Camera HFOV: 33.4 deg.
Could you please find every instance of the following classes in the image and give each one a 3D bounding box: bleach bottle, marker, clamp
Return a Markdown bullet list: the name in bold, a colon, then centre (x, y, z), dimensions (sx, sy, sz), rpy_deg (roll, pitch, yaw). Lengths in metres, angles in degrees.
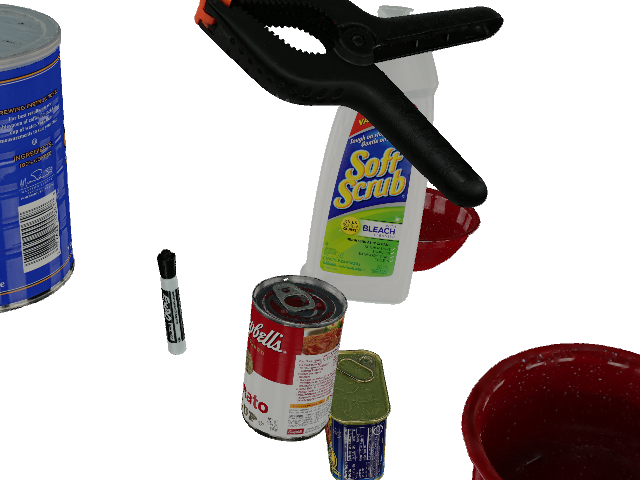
- **bleach bottle**: centre (0.043, -0.074, 0.919), dimensions (0.102, 0.251, 0.068), rpy_deg (7, 17, 6)
- **marker**: centre (-0.153, 0.063, 1.098), dimensions (0.020, 0.121, 0.020), rpy_deg (-2, 29, 1)
- **clamp**: centre (0.023, -0.107, 0.677), dimensions (0.209, 0.164, 0.036), rpy_deg (12, -34, -14)

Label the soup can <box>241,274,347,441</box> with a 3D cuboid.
- **soup can**: centre (-0.020, 0.085, 0.774), dimensions (0.068, 0.102, 0.068), rpy_deg (6, 27, -3)

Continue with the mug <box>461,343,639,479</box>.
- **mug**: centre (0.108, 0.099, 0.390), dimensions (0.117, 0.081, 0.093), rpy_deg (5, 36, 9)

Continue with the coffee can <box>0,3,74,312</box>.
- **coffee can**: centre (-0.187, -0.045, 0.573), dimensions (0.103, 0.140, 0.103), rpy_deg (3, 28, -2)

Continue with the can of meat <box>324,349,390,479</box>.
- **can of meat**: centre (0.032, 0.168, 1.013), dimensions (0.057, 0.084, 0.102), rpy_deg (-2, 33, -4)

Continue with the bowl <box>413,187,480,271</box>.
- **bowl**: centre (0.092, -0.010, 1.181), dimensions (0.162, 0.055, 0.162), rpy_deg (5, 25, -3)
